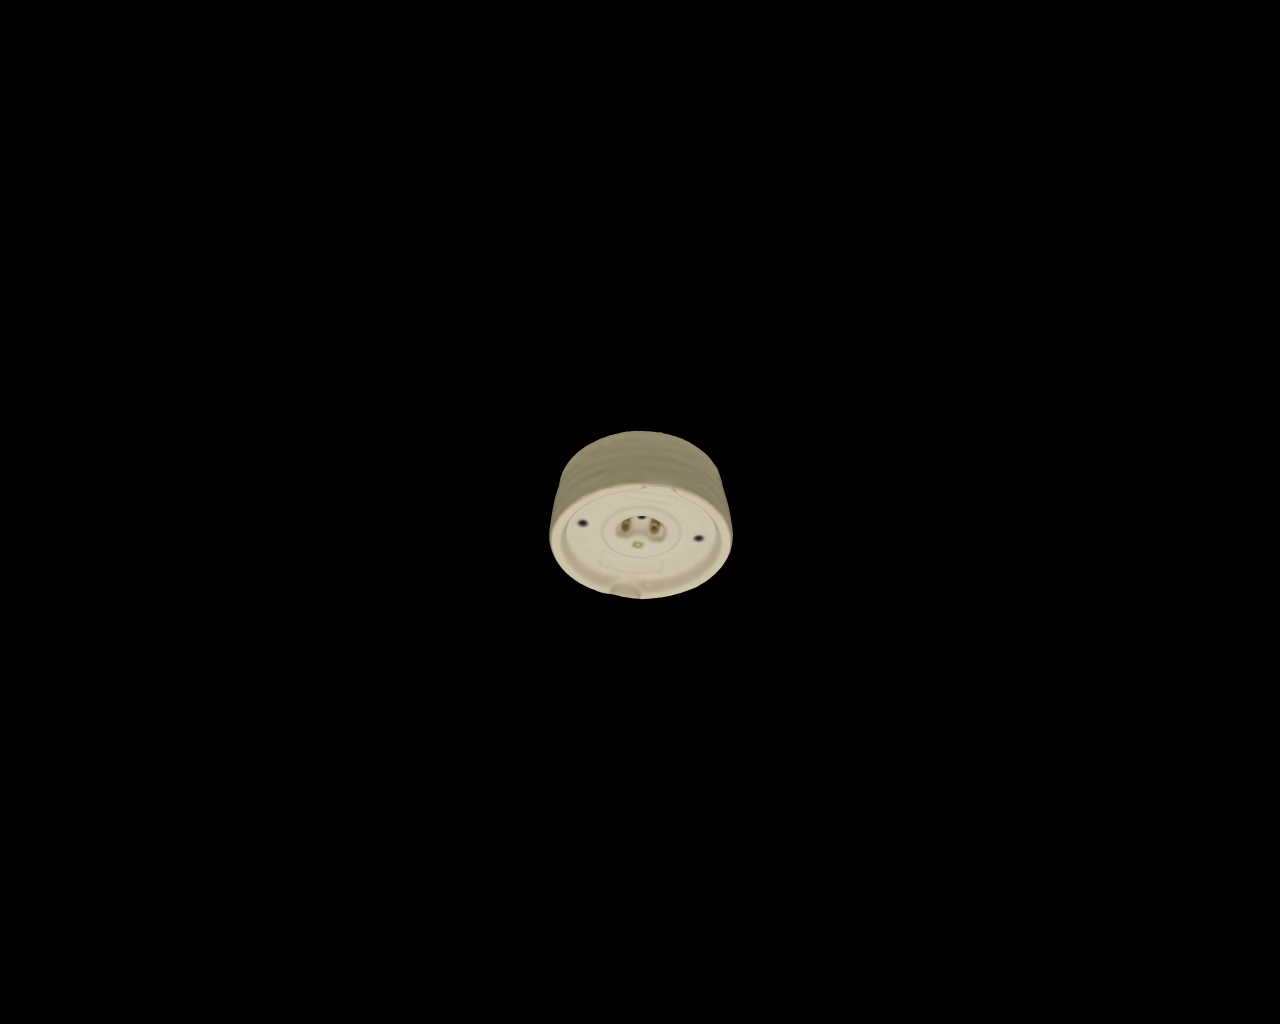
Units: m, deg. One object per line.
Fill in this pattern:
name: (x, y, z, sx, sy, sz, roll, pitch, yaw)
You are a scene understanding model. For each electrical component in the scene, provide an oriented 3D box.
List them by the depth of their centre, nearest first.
electrical component: (0.001, -0.003, 0.650, 0.108, 0.060, 0.108, 0, -42, 0)
